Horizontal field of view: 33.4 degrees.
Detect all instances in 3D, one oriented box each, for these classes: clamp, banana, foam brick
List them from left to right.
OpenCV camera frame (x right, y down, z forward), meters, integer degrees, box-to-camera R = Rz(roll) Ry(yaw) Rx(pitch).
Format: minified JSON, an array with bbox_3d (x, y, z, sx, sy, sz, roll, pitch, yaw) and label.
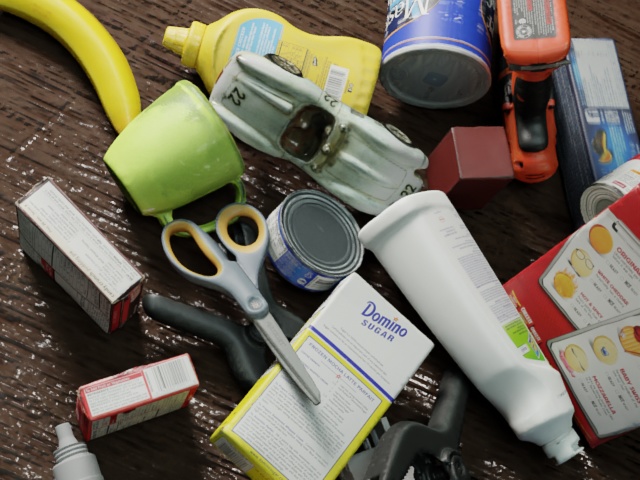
[{"bbox_3d":[-0.220,-0.170,0.940,0.198,0.037,0.069,39,84,4],"label":"banana"},{"bbox_3d":[-0.050,0.068,0.889,0.171,0.039,0.120,42,67,-4],"label":"clamp"},{"bbox_3d":[0.102,0.191,0.832,0.209,0.036,0.164,-12,73,-58],"label":"clamp"},{"bbox_3d":[0.133,-0.065,0.966,0.053,0.078,0.051,-1,71,-16],"label":"foam brick"}]

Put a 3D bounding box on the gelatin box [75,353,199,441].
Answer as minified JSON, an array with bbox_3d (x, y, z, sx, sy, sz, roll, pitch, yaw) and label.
[{"bbox_3d":[-0.143,0.121,0.824,0.089,0.073,0.030,-16,73,-19],"label":"gelatin box"}]

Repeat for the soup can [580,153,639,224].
[{"bbox_3d":[0.287,-0.041,0.934,0.102,0.069,0.068,-30,80,-24],"label":"soup can"}]

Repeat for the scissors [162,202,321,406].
[{"bbox_3d":[-0.043,0.039,0.851,0.202,0.016,0.096,38,62,22],"label":"scissors"}]

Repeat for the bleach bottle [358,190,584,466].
[{"bbox_3d":[0.137,0.078,0.902,0.251,0.068,0.102,57,28,11],"label":"bleach bottle"}]

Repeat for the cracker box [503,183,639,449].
[{"bbox_3d":[0.260,0.061,0.875,0.072,0.214,0.164,-23,76,-32],"label":"cracker box"}]

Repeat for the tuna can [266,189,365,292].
[{"bbox_3d":[-0.006,0.001,0.912,0.086,0.034,0.086,21,49,-26],"label":"tuna can"}]

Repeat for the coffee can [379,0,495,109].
[{"bbox_3d":[0.113,-0.209,1.002,0.102,0.103,0.140,12,67,-10],"label":"coffee can"}]

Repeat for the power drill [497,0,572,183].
[{"bbox_3d":[0.189,-0.169,0.965,0.057,0.187,0.184,-6,65,8],"label":"power drill"}]

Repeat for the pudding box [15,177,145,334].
[{"bbox_3d":[-0.190,0.015,0.844,0.113,0.090,0.039,43,66,4],"label":"pudding box"}]

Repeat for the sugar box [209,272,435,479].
[{"bbox_3d":[0.004,0.120,0.846,0.093,0.048,0.176,43,60,-2],"label":"sugar box"}]

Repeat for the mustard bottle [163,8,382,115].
[{"bbox_3d":[-0.047,-0.155,0.961,0.191,0.058,0.096,17,89,-8],"label":"mustard bottle"}]
